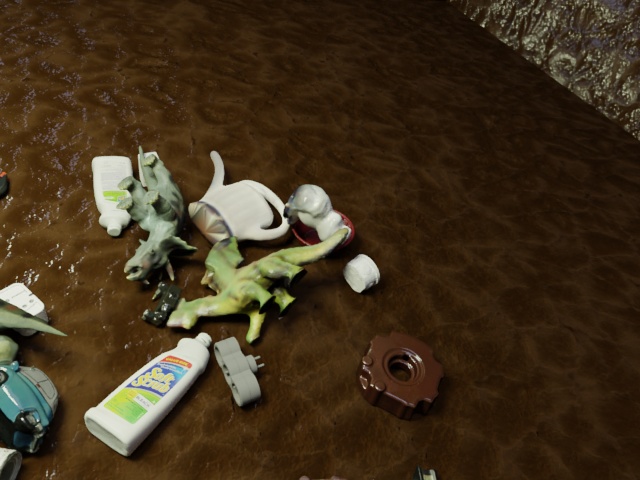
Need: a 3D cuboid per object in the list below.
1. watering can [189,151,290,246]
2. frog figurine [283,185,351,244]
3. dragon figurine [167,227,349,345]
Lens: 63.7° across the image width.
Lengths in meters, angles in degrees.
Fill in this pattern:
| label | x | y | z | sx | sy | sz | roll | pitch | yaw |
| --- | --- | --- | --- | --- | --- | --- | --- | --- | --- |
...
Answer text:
| label | x | y | z | sx | sy | sz | roll | pitch | yaw |
| --- | --- | --- | --- | --- | --- | --- | --- | --- | --- |
| watering can | -0.235 | -0.098 | 1.309 | 0.351 | 0.101 | 0.227 | 39 | 49 | 24 |
| frog figurine | 0.004 | -0.062 | 1.225 | 0.160 | 0.125 | 0.134 | 17 | -31 | 7 |
| dragon figurine | -0.149 | 0.062 | 1.117 | 0.245 | 0.119 | 0.416 | 32 | 61 | 27 |
